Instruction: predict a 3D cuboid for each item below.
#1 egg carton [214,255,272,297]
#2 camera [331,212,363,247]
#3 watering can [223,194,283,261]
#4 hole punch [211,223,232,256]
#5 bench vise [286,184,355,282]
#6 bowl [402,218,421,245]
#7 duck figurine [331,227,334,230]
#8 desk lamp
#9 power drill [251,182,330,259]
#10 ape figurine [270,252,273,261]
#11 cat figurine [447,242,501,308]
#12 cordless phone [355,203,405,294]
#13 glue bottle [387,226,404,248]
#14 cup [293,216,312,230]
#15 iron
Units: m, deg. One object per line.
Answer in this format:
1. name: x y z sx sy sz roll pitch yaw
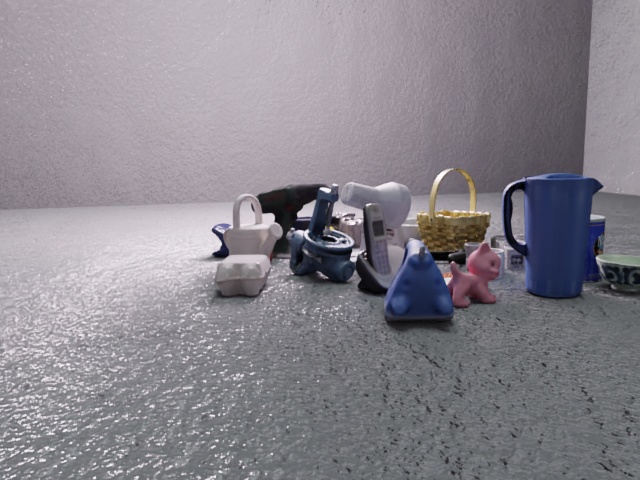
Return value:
1. egg carton: -0.164 0.073 1.230 0.107 0.069 0.150 0 9 3
2. camera: 0.107 -0.039 1.807 0.137 0.101 0.142 -8 12 -39
3. watering can: -0.164 -0.014 1.379 0.172 0.194 0.101 1 10 15
4. hole punch: -0.247 -0.001 1.637 0.101 0.091 0.109 2 10 17
5. bench vise: -0.012 -0.021 1.325 0.206 0.220 0.122 4 11 30
6. bowl: 0.290 -0.021 1.755 0.167 0.075 0.167 -1 9 0
7. duck figurine: 0.015 0.006 1.583 0.105 0.086 0.077 -3 9 -11
8. desk lamp: 0.130 -0.044 1.477 0.204 0.213 0.117 -6 11 -29
9. power drill: -0.080 -0.056 1.590 0.229 0.208 0.076 2 10 19
10. ape figurine: -0.163 0.017 1.509 0.076 0.092 0.078 4 10 27
11. cat figurine: 0.299 0.061 1.105 0.128 0.118 0.067 -5 10 -26
12. cordless phone: 0.143 0.012 1.214 0.093 0.185 0.148 8 13 43
13. glue bottle: 0.202 -0.051 1.639 0.078 0.173 0.037 3 10 26
14. cup: -0.033 -0.022 1.731 0.117 0.095 0.091 -1 9 -1
15. iron: 0.173 0.061 1.047 0.118 0.141 0.258 -1 9 2
